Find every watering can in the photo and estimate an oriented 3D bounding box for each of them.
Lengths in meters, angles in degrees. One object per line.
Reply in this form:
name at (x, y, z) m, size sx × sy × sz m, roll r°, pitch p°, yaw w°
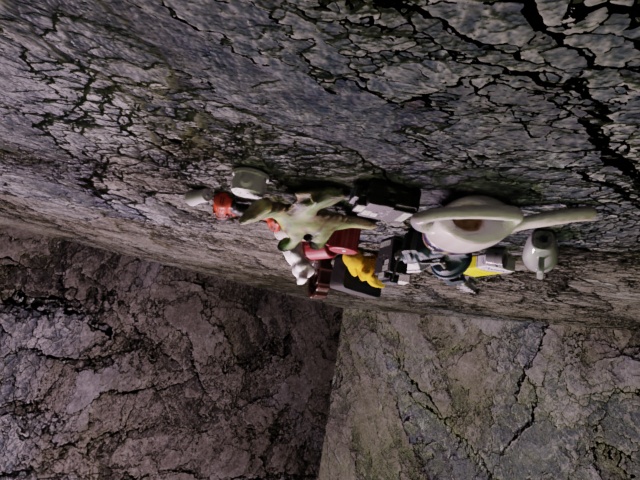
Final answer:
watering can at (0.350, -0.032, 1.055) m, size 0.348 × 0.105 × 0.222 m, roll 0°, pitch 169°, yaw -4°

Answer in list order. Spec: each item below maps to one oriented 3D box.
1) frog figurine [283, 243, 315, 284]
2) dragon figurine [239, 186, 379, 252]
frog figurine at (-0.073, 0.065, 1.688) m, size 0.122 × 0.161 × 0.136 m, roll 12°, pitch 167°, yaw -4°
dragon figurine at (0.004, -0.060, 1.201) m, size 0.411 × 0.123 × 0.239 m, roll -5°, pitch 167°, yaw -24°
